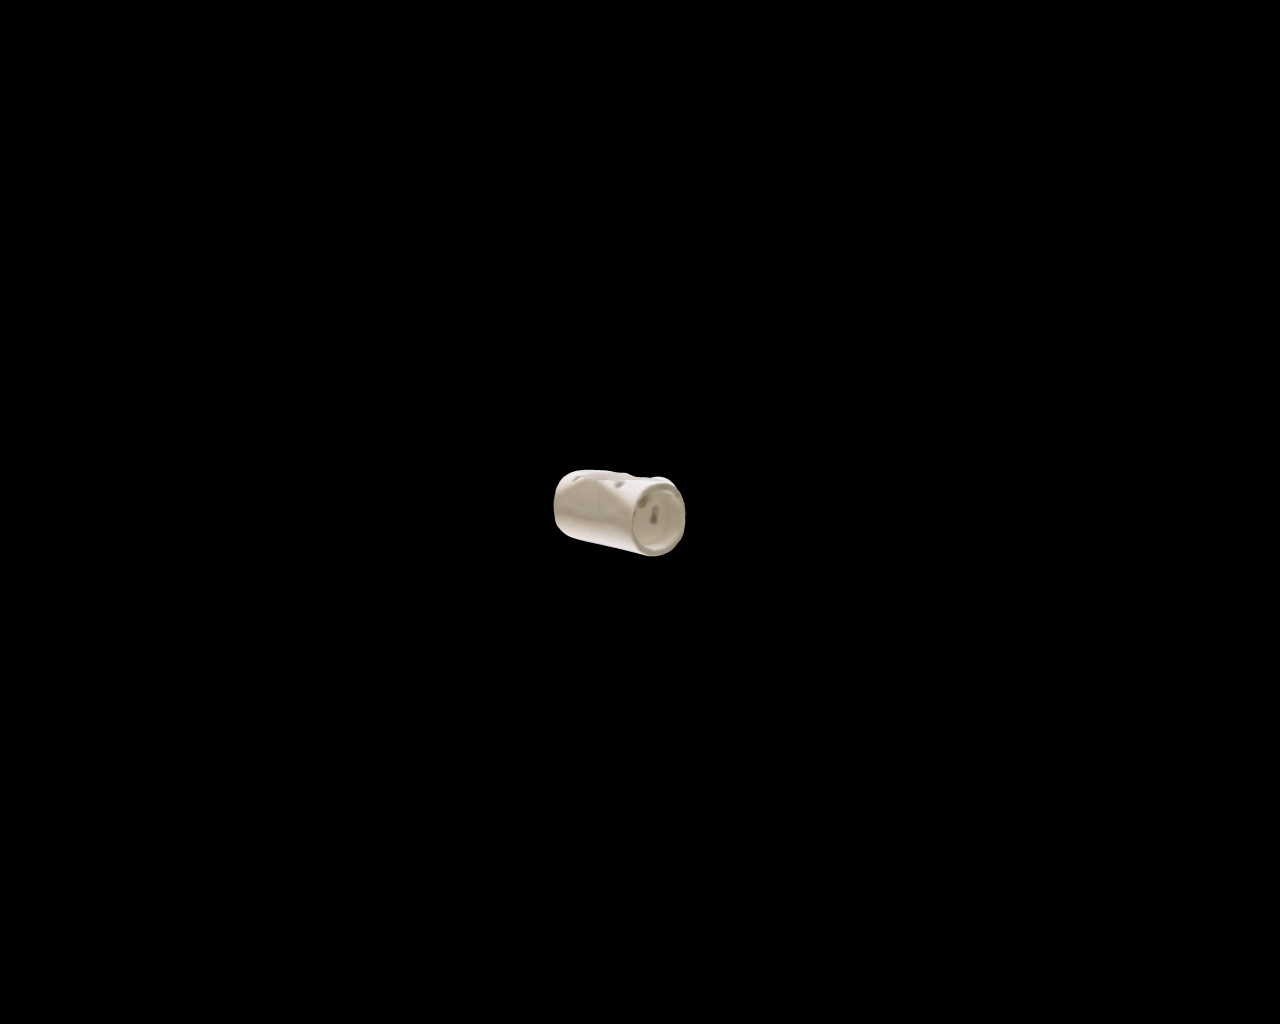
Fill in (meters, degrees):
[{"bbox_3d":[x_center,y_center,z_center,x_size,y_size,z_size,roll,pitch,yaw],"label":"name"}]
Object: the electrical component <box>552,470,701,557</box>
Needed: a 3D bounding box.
[{"bbox_3d":[0.001,-0.003,0.650,0.079,0.044,0.077,-7,12,-39],"label":"electrical component"}]
